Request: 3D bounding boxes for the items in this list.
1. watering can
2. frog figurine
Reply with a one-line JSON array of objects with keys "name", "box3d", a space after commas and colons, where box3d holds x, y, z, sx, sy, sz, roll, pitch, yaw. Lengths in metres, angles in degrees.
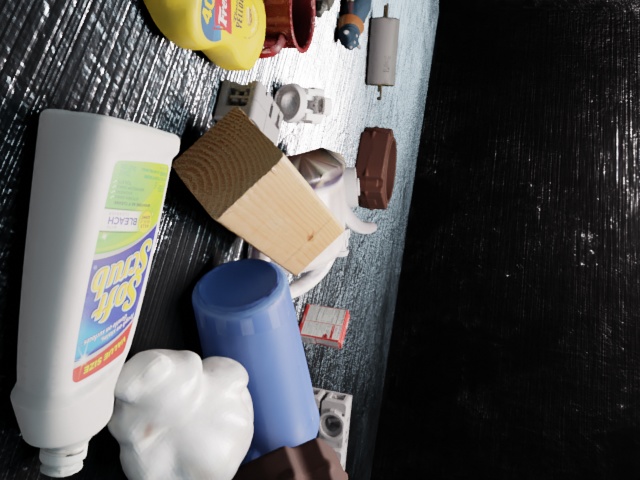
[{"name": "watering can", "box3d": [0.003, -0.041, 0.824, 0.104, 0.220, 0.353, 15, 29, 29]}, {"name": "frog figurine", "box3d": [-0.123, 0.157, 0.474, 0.124, 0.155, 0.139, 33, 48, 26]}]
